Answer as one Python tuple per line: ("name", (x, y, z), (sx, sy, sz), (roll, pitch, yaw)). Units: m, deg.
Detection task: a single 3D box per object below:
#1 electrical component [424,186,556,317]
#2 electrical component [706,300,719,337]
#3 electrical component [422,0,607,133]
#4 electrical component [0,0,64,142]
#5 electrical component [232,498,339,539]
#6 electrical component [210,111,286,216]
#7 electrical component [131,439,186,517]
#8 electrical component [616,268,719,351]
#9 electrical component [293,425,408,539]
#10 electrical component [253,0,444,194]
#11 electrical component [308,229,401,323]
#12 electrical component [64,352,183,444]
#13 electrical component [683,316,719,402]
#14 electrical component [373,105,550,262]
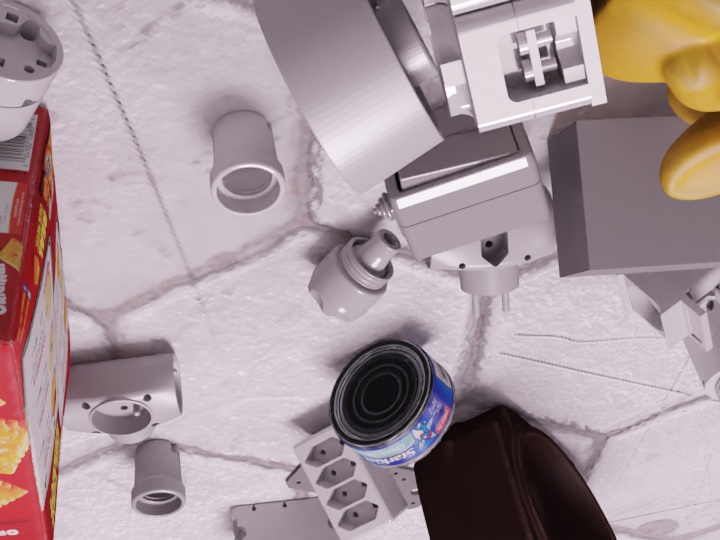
("electrical component", (0.079, -0.009, 0.662), (0.077, 0.043, 0.079), (-7, 108, -4))
("electrical component", (0.299, 0.020, 0.732), (0.057, 0.078, 0.113), (7, 136, -24))
("electrical component", (0.050, -0.144, 0.445), (0.062, 0.089, 0.150), (-14, 116, 5))
("electrical component", (-0.177, -0.095, 0.516), (0.055, 0.055, 0.047), (16, 136, -27))
("electrical component", (-0.062, 0.232, 0.916), (0.089, 0.050, 0.055), (-5, 139, -7))
("electrical component", (-0.063, -0.059, 0.587), (0.040, 0.046, 0.040), (-6, 139, -5))
("electrical component", (-0.153, 0.157, 0.813), (0.040, 0.046, 0.040), (-6, 139, -5))
("electrical component", (0.210, 0.009, 0.708), (0.064, 0.081, 0.042), (-35, 138, -6))
("electrical component", (0.000, 0.155, 0.831), (0.047, 0.083, 0.076), (-31, 174, 21))
("electrical component", (0.002, -0.098, 0.514), (0.060, 0.108, 0.108), (-27, 137, 9))
("electrical component", (0.000, 0.000, 0.670), (0.043, 0.043, 0.062), (22, 128, -32))
("electrical component", (-0.161, 0.094, 0.741), (0.077, 0.044, 0.079), (-7, 140, -4))
("electrical component", (0.269, 0.073, 0.783), (0.043, 0.081, 0.043), (-6, 139, -5))
("electrical component", (0.050, -0.054, 0.604), (0.096, 0.061, 0.061), (-18, 136, 8))
